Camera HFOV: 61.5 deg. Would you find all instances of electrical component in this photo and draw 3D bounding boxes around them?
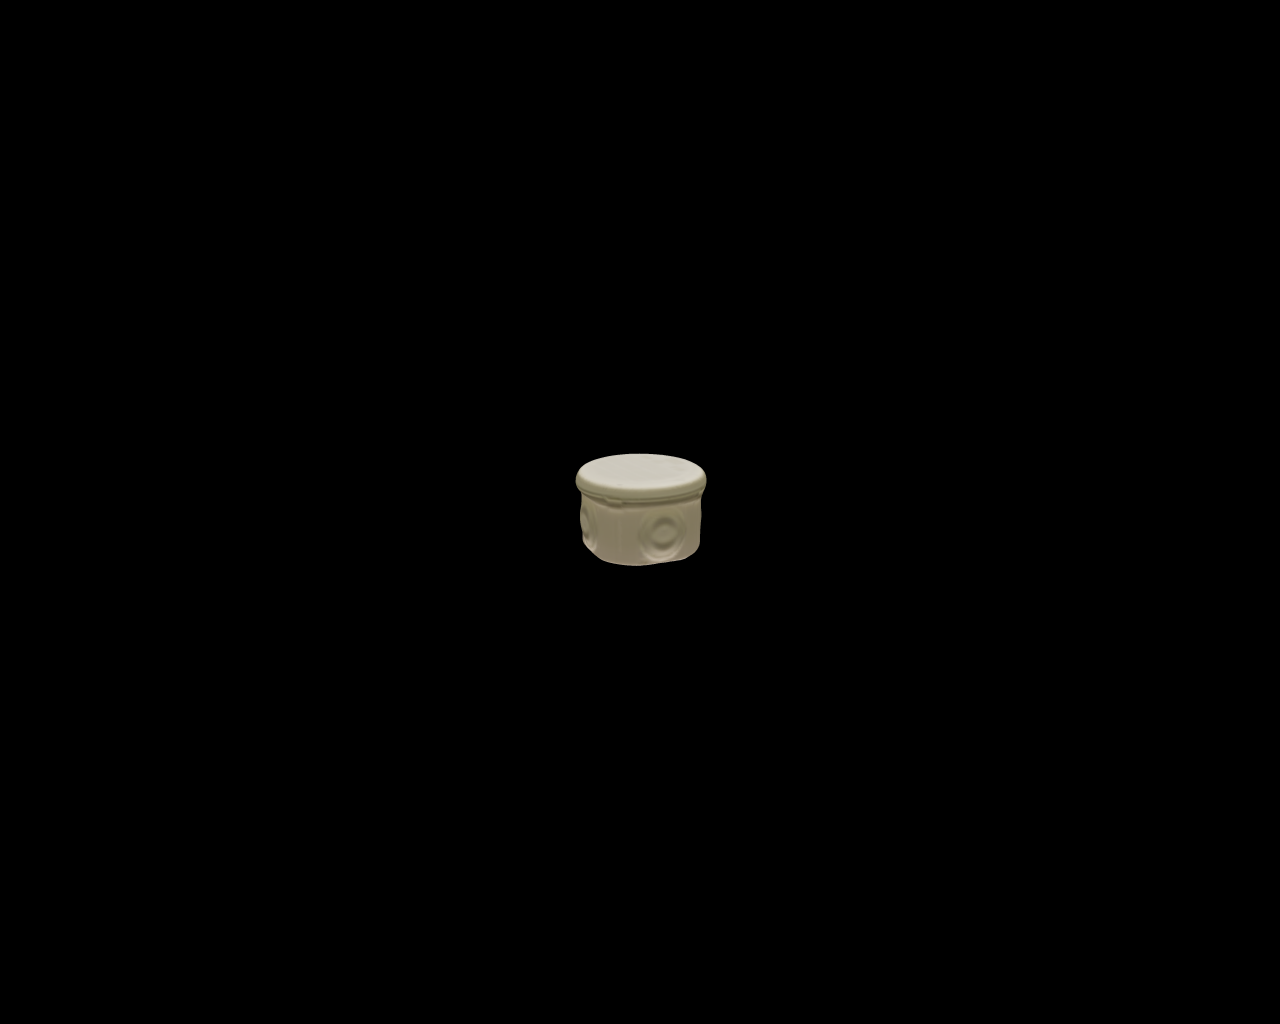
[{"bbox_3d":[0.001,-0.003,0.650,0.080,0.051,0.080,0,18,0],"label":"electrical component"}]
